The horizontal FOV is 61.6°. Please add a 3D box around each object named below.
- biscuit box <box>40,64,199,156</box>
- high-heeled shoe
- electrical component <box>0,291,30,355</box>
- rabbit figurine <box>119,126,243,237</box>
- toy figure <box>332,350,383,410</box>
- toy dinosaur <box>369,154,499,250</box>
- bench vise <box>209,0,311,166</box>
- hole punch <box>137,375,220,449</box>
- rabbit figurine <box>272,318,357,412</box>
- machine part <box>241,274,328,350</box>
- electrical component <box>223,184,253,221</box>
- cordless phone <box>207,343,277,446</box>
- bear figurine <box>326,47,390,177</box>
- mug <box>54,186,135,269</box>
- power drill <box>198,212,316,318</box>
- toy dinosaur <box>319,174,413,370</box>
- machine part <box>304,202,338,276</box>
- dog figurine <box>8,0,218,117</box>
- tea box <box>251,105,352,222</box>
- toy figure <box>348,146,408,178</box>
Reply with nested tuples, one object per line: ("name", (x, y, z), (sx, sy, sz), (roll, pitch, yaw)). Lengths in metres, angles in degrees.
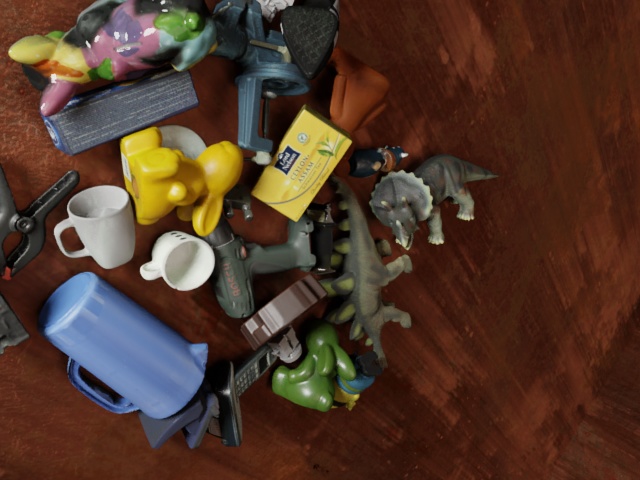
("biscuit box", (-0.274, -0.185, 0.747), (0.203, 0.059, 0.062), (-31, 125, -28))
("high-heeled shoe", (-0.006, -0.311, 0.841), (0.145, 0.086, 0.249), (76, 18, -64))
("electrical component", (-0.435, 0.069, 0.674), (0.058, 0.115, 0.134), (-36, 126, -29))
("rabbit figurine", (-0.188, -0.086, 0.787), (0.173, 0.122, 0.162), (-22, 124, -30))
("toy figure", (0.057, 0.298, 1.153), (0.089, 0.082, 0.180), (21, 136, -17))
("toy dinosaur", (0.255, -0.114, 1.185), (0.405, 0.131, 0.191), (-41, 129, -29))
("bench vise", (-0.100, -0.238, 0.825), (0.223, 0.129, 0.240), (0, 93, -51))
("hole punch", (-0.243, 0.279, 0.909), (0.092, 0.142, 0.115), (16, 108, -38))
("rabbit figurine", (-0.009, 0.245, 1.082), (0.121, 0.159, 0.170), (13, 88, -32))
("machine part", (-0.067, 0.130, 0.979), (0.179, 0.179, 0.056), (-36, 84, -24))
("electrical component", (-0.142, -0.072, 0.877), (0.063, 0.094, 0.021), (6, 139, -37))
("cordless phone", (-0.142, 0.285, 1.034), (0.184, 0.089, 0.146), (-34, 127, -49))
("bear figurine", (0.041, -0.226, 0.975), (0.120, 0.132, 0.195), (17, 115, -33))
("mug", (-0.314, -0.007, 0.767), (0.109, 0.081, 0.107), (-35, 140, -34))
("power drill", (-0.109, 0.010, 0.946), (0.207, 0.086, 0.231), (-19, 110, -38))
("toy dinosaur", (0.090, 0.074, 1.122), (0.198, 0.105, 0.470), (-19, 110, -29))
("machine part", (-0.002, -0.003, 1.020), (0.039, 0.084, 0.138), (-12, 102, -46))
("dog figurine", (-0.260, -0.237, 0.668), (0.219, 0.192, 0.108), (-48, 138, -35))
("tea box", (-0.032, -0.129, 0.906), (0.098, 0.068, 0.169), (30, 110, -12))
("toy figure", (0.111, -0.159, 1.077), (0.154, 0.064, 0.057), (-14, 151, -40))
